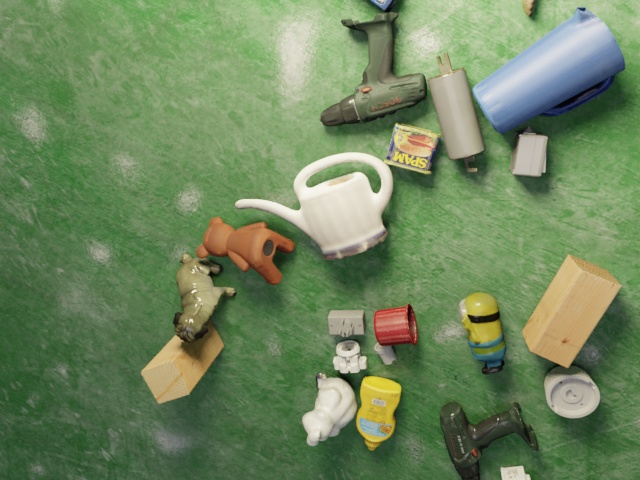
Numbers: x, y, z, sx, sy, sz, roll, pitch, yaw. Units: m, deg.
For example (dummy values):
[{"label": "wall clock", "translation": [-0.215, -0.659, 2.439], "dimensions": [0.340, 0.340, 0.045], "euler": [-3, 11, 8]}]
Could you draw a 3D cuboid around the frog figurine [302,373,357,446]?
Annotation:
[{"label": "frog figurine", "translation": [0.024, 0.411, 1.228], "dimensions": [0.123, 0.162, 0.135], "euler": [9, 109, 7]}]

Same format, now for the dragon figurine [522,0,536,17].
[{"label": "dragon figurine", "translation": [0.332, -0.588, 0.835], "dimensions": [0.122, 0.245, 0.407], "euler": [-17, 100, 12]}]

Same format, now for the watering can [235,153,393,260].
[{"label": "watering can", "translation": [0.003, -0.057, 1.125], "dimensions": [0.346, 0.105, 0.222], "euler": [-19, 102, 15]}]
